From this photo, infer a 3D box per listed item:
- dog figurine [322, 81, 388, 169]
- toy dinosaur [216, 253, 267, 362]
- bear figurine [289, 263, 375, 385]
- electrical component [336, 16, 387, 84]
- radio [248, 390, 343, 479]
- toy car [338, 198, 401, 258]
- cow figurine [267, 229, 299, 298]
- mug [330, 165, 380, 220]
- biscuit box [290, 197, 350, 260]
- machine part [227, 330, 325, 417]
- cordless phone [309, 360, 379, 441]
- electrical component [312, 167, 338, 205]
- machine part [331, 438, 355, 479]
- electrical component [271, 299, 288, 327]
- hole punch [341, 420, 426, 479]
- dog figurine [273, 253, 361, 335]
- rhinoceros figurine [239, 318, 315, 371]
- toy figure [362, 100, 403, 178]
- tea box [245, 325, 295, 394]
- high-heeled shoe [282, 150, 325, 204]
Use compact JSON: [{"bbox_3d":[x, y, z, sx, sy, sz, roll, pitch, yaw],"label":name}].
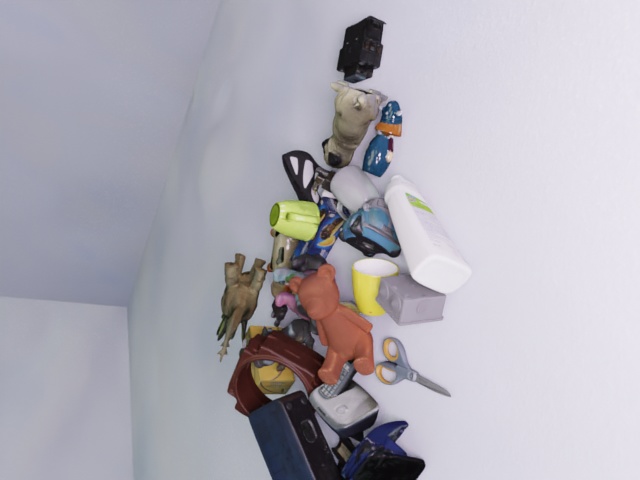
[{"bbox_3d":[0.062,-0.233,1.159,0.172,0.121,0.190,-55,-18,-70],"label":"dog figurine"},{"bbox_3d":[-0.201,0.154,1.350,0.471,0.105,0.198,-86,8,-81],"label":"toy dinosaur"},{"bbox_3d":[0.020,0.152,1.000,0.120,0.195,0.132,-21,27,27],"label":"bear figurine"},{"bbox_3d":[0.093,-0.431,1.240,0.115,0.058,0.134,5,86,64],"label":"electrical component"},{"bbox_3d":[-0.046,0.422,1.060,0.131,0.073,0.230,-45,64,38],"label":"radio"},{"bbox_3d":[0.109,-0.028,1.051,0.103,0.109,0.162,-61,13,-13],"label":"toy car"},{"bbox_3d":[-0.088,0.061,1.398,0.127,0.085,0.195,170,108,-67],"label":"cow figurine"},{"bbox_3d":[0.075,-0.088,1.141,0.107,0.081,0.109,51,120,44],"label":"mug"},{"bbox_3d":[-0.003,-0.004,1.278,0.202,0.059,0.063,-62,33,31],"label":"biscuit box"},{"bbox_3d":[-0.092,0.319,1.189,0.201,0.201,0.087,-66,-8,26],"label":"machine part"},{"bbox_3d":[0.072,0.279,1.045,0.184,0.088,0.147,-60,29,-2],"label":"cordless phone"},{"bbox_3d":[0.028,-0.120,1.228,0.045,0.102,0.078,-61,7,29],"label":"electrical component"},{"bbox_3d":[0.046,0.463,1.065,0.084,0.039,0.138,22,99,53],"label":"machine part"},{"bbox_3d":[-0.108,0.184,1.455,0.094,0.021,0.063,-65,32,25],"label":"electrical component"},{"bbox_3d":[0.100,0.370,0.917,0.092,0.116,0.142,-105,36,-52],"label":"hole punch"},{"bbox_3d":[0.013,0.127,1.170,0.219,0.191,0.108,25,126,32],"label":"dog figurine"},{"bbox_3d":[-0.106,0.248,1.287,0.190,0.073,0.112,-28,48,10],"label":"rhinoceros figurine"},{"bbox_3d":[0.131,-0.206,1.096,0.058,0.064,0.154,-20,-49,-74],"label":"toy figure"},{"bbox_3d":[-0.135,0.308,1.387,0.068,0.098,0.170,-59,36,36],"label":"tea box"},{"bbox_3d":[-0.053,-0.090,1.309,0.086,0.145,0.248,34,110,61],"label":"high-heeled shoe"}]
